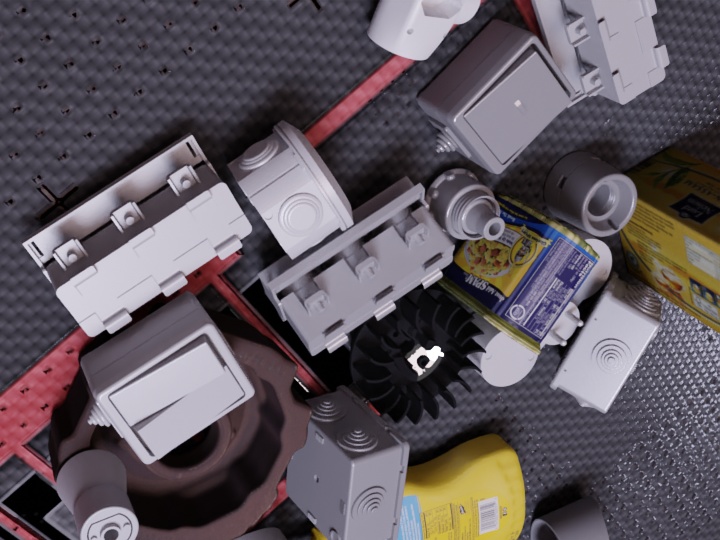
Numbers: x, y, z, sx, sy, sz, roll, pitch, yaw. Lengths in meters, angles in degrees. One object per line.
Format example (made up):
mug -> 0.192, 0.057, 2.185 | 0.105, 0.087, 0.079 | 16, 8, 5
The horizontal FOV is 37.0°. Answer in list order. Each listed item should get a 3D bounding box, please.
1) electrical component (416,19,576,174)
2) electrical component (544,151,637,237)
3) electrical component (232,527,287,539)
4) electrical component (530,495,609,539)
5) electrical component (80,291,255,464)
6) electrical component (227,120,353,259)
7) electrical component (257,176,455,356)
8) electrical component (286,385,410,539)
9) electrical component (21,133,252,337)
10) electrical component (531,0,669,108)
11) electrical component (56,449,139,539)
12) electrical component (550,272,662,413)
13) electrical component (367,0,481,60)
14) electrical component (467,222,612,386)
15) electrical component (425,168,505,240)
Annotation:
electrical component -> 0.090, -0.113, 0.734 | 0.096, 0.061, 0.062 | -46, 125, 0
electrical component -> 0.175, -0.056, 0.812 | 0.055, 0.047, 0.055 | -11, 118, -22
electrical component -> -0.091, 0.231, 0.792 | 0.099, 0.064, 0.099 | -35, 150, -24
electrical component -> 0.192, 0.253, 0.942 | 0.064, 0.099, 0.099 | -13, 119, -14
electrical component -> -0.121, 0.070, 0.653 | 0.096, 0.061, 0.061 | -33, 121, -9
electrical component -> -0.044, -0.051, 0.687 | 0.051, 0.080, 0.080 | -35, 124, -2
electrical component -> 0.000, 0.000, 0.734 | 0.121, 0.063, 0.078 | -34, 164, -9
electrical component -> -0.013, 0.146, 0.784 | 0.048, 0.100, 0.099 | -12, 121, -32
electrical component -> -0.133, -0.017, 0.667 | 0.121, 0.063, 0.078 | -34, 124, -8
electrical component -> 0.165, -0.179, 0.739 | 0.079, 0.063, 0.121 | -32, 123, -10
electrical component -> -0.160, 0.146, 0.664 | 0.044, 0.065, 0.044 | -9, 114, -21
electrical component -> 0.196, 0.057, 0.844 | 0.048, 0.100, 0.099 | 30, 107, 10
electrical component -> 0.051, -0.178, 0.691 | 0.079, 0.043, 0.077 | -7, 131, -44
electrical component -> 0.142, 0.033, 0.822 | 0.052, 0.074, 0.138 | 38, 93, -35
electrical component -> 0.078, -0.041, 0.761 | 0.048, 0.062, 0.048 | -14, 122, -24
